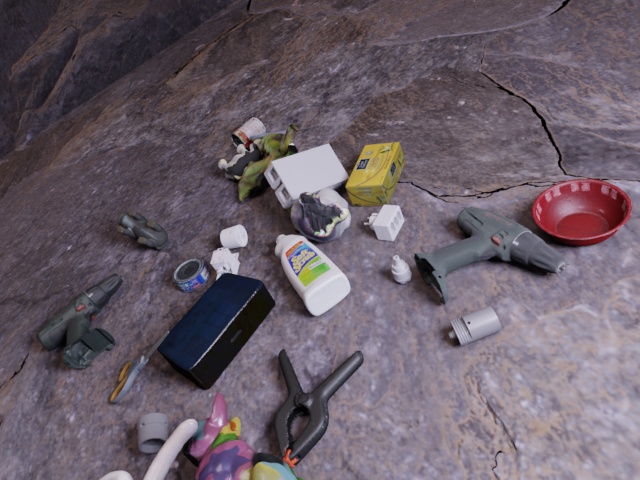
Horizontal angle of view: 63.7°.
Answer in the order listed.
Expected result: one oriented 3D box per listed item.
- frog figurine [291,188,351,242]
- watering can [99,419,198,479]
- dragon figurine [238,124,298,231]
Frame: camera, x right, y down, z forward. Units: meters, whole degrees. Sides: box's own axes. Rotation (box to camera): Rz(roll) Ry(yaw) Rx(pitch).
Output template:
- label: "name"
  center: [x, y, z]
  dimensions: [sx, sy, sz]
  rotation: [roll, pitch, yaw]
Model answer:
- label: "frog figurine"
  center: [0.004, -0.061, 1.203]
  dimensions: [0.137, 0.122, 0.160]
  rotation: [3, 6, 2]
- label: "watering can"
  center: [-0.303, 0.433, 0.747]
  dimensions: [0.102, 0.346, 0.229]
  rotation: [43, 11, -34]
- label: "dragon figurine"
  center: [-0.128, -0.165, 1.410]
  dimensions: [0.240, 0.420, 0.120]
  rotation: [-23, -45, 33]
